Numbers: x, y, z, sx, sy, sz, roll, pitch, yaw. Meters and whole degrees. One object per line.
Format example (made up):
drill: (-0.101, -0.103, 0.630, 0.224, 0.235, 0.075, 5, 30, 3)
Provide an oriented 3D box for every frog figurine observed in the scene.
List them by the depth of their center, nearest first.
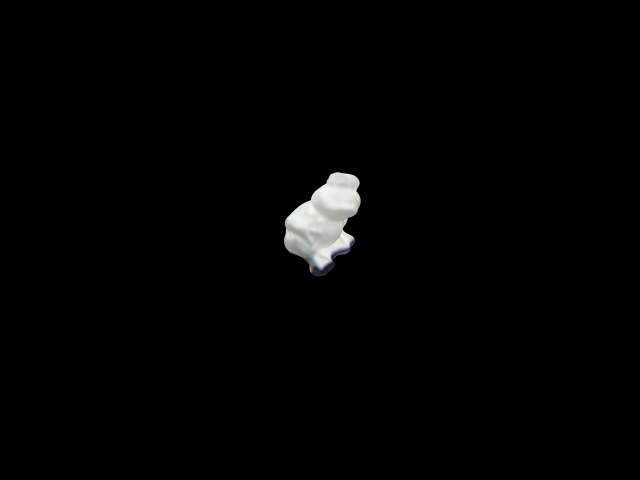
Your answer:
frog figurine: (0.003, -0.043, 0.850, 0.139, 0.156, 0.124, -23, 41, -29)
